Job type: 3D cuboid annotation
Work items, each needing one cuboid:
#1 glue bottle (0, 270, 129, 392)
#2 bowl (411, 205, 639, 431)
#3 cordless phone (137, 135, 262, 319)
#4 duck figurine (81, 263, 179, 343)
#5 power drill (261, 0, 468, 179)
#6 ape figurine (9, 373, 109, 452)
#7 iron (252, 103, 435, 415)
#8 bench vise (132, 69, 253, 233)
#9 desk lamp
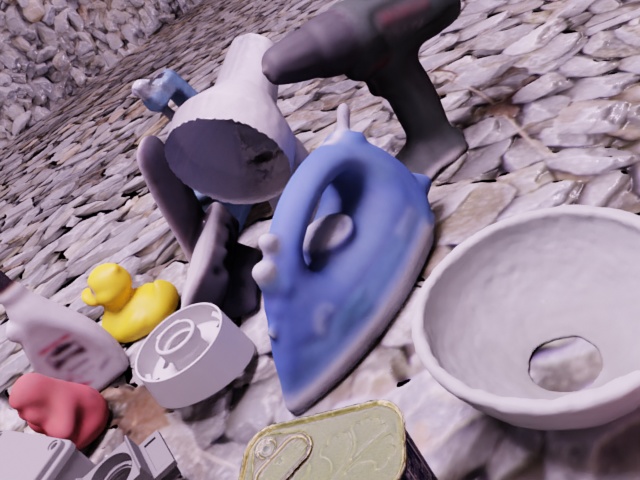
[{"bbox_3d":[-0.273,0.090,0.573,0.078,0.173,0.037,-38,32,-12],"label":"glue bottle"},{"bbox_3d":[0.148,0.057,0.362,0.167,0.075,0.167,-21,33,15],"label":"bowl"},{"bbox_3d":[-0.142,-0.006,0.588,0.094,0.185,0.147,-26,32,8],"label":"cordless phone"},{"bbox_3d":[-0.222,0.062,0.654,0.104,0.086,0.077,-20,33,17],"label":"duck figurine"},{"bbox_3d":[0.071,-0.160,0.604,0.230,0.209,0.075,-41,33,-17],"label":"power drill"},{"bbox_3d":[-0.249,0.159,0.534,0.076,0.092,0.077,-40,33,-15],"label":"ape figurine"},{"bbox_3d":[0.005,0.002,0.496,0.118,0.142,0.259,-4,40,36],"label":"iron"},{"bbox_3d":[-0.138,-0.134,0.731,0.121,0.220,0.207,-14,35,25],"label":"bench vise"},{"bbox_3d":[-0.051,-0.098,0.614,0.117,0.214,0.203,-13,36,27],"label":"desk lamp"}]
